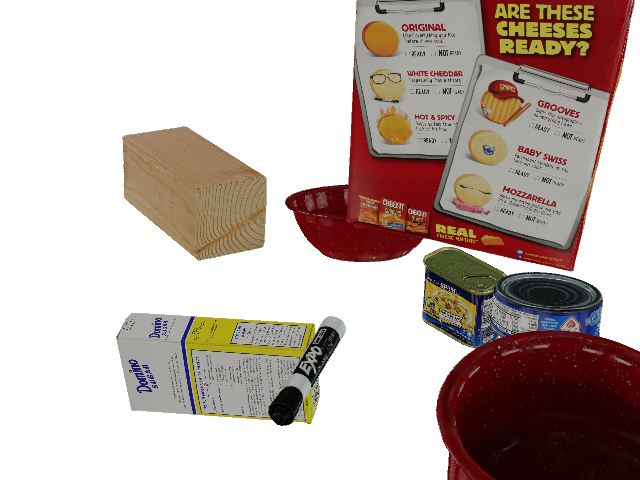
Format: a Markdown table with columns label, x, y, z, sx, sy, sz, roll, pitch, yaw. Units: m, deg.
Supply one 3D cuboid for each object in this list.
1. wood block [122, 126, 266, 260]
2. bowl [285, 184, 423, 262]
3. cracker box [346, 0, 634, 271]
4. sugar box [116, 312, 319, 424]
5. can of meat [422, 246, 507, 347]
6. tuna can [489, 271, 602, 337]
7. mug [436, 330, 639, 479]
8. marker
| label | x | y | z | sx | sy | sz | roll | pitch | yaw |
| --- | --- | --- | --- | --- | --- | --- | --- | --- | --- |
| wood block | -0.154 | -0.061 | 1.276 | 0.090 | 0.090 | 0.206 | -12 | 28 | -31 |
| bowl | 0.045 | -0.016 | 1.079 | 0.162 | 0.055 | 0.162 | -1 | 14 | 0 |
| cracker box | 0.107 | -0.095 | 0.699 | 0.164 | 0.214 | 0.072 | 13 | 40 | 14 |
| sugar box | -0.092 | 0.117 | 0.981 | 0.176 | 0.093 | 0.048 | 5 | 36 | 11 |
| can of meat | 0.167 | 0.068 | 1.256 | 0.057 | 0.084 | 0.102 | -24 | 38 | -35 |
| tuna can | 0.178 | 0.054 | 0.840 | 0.086 | 0.034 | 0.086 | 2 | 18 | -1 |
| mug | 0.100 | 0.095 | 0.393 | 0.117 | 0.081 | 0.093 | 4 | 36 | 9 |
| marker | -0.009 | 0.090 | 0.742 | 0.020 | 0.020 | 0.121 | 0 | 26 | 20 |
